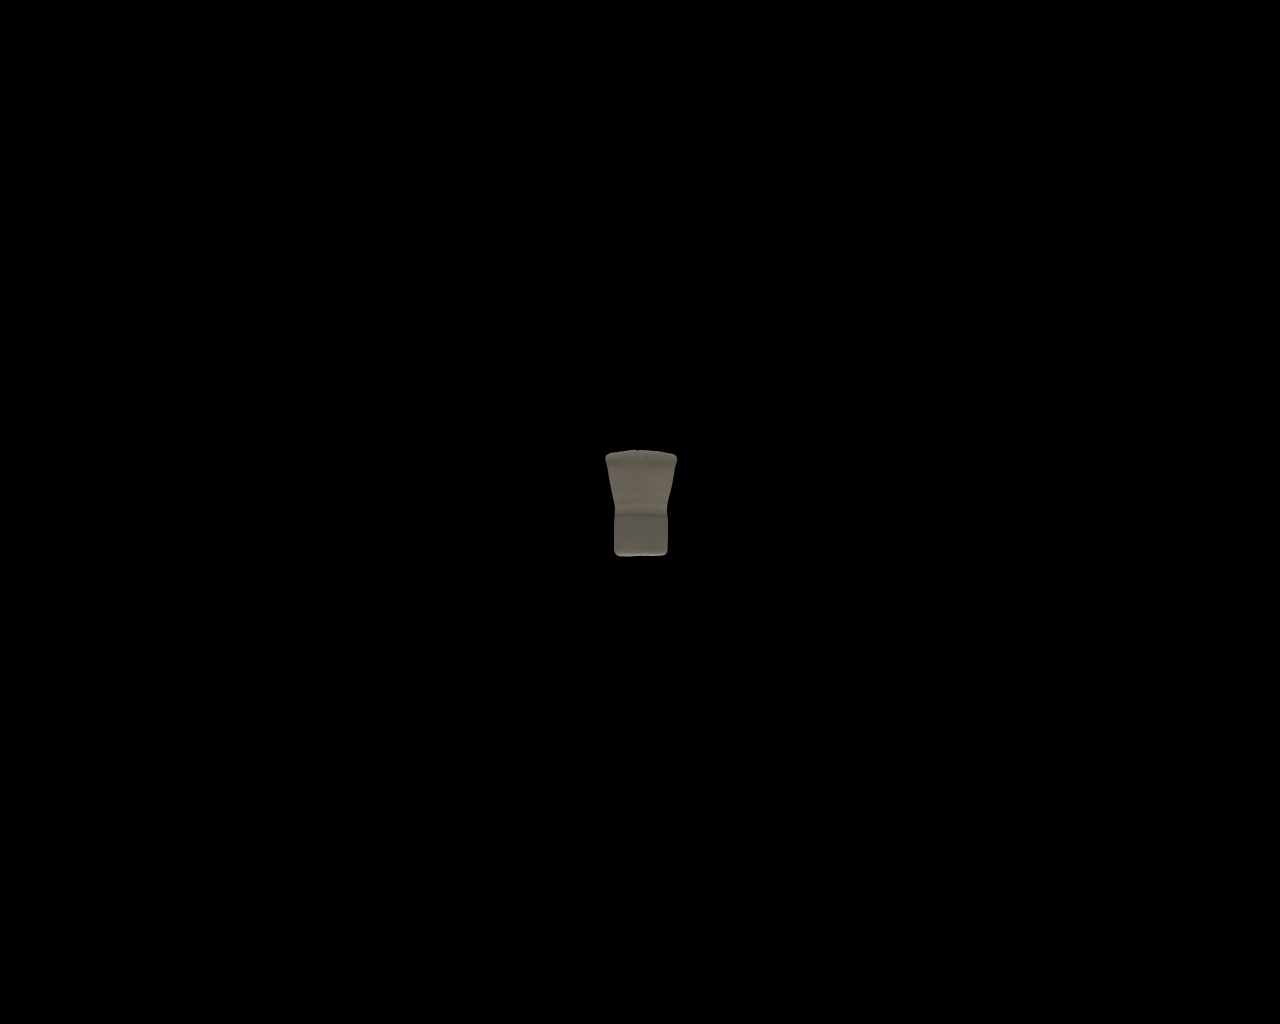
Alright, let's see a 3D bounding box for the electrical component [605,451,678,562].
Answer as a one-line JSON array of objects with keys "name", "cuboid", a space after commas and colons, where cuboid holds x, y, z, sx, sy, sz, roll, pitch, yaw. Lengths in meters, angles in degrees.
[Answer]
[{"name": "electrical component", "cuboid": [0.001, -0.003, 0.650, 0.044, 0.065, 0.044, 0, -3, 0]}]
